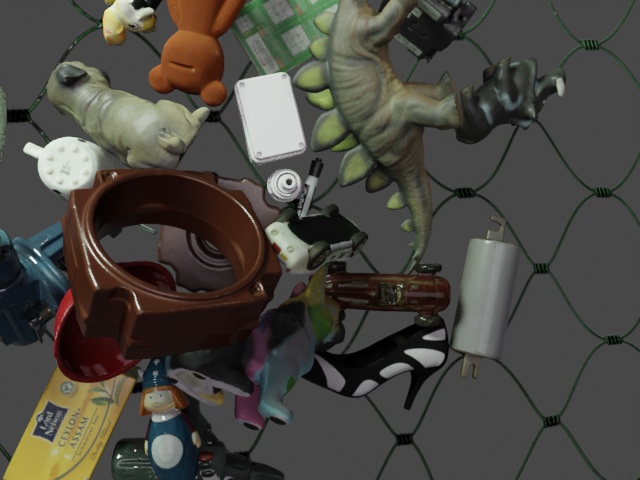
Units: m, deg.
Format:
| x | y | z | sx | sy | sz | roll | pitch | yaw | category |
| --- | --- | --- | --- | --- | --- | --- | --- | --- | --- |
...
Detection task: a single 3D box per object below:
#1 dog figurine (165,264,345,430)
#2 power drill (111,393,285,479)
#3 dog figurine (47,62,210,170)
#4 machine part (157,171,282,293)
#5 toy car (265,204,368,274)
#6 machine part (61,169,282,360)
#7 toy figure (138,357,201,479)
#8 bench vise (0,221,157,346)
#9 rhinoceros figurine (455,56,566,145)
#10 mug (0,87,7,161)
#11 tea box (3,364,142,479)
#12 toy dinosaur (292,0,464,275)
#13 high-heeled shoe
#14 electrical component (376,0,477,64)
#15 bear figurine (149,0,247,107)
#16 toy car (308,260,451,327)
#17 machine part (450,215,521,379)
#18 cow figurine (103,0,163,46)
| x | y | z | sx | sy | sz | roll | pitch | yaw | category |
| --- | --- | --- | --- | --- | --- | --- | --- | --- | --- |
| -0.064 | 0.112 | 0.671 | 0.191 | 0.108 | 0.219 | 34 | 50 | -11 | dog figurine |
| -0.153 | 0.243 | 0.720 | 0.232 | 0.086 | 0.207 | 3 | 97 | -9 | power drill |
| -0.249 | -0.153 | 0.654 | 0.190 | 0.172 | 0.121 | 31 | 73 | -17 | dog figurine |
| -0.133 | -0.007 | 0.724 | 0.179 | 0.056 | 0.179 | -1 | 96 | -10 | machine part |
| -0.001 | -0.002 | 0.698 | 0.073 | 0.201 | 0.056 | 44 | 114 | 16 | toy car |
| -0.157 | 0.015 | 0.572 | 0.201 | 0.087 | 0.201 | -2 | 47 | -35 | machine part |
| -0.182 | 0.215 | 0.648 | 0.064 | 0.058 | 0.154 | -12 | 93 | -29 | toy figure |
| -0.327 | 0.018 | 0.637 | 0.129 | 0.223 | 0.240 | 29 | 52 | 23 | bench vise |
| 0.282 | -0.212 | 0.806 | 0.190 | 0.073 | 0.112 | -30 | 94 | -10 | rhinoceros figurine |
| -0.442 | -0.148 | 0.662 | 0.110 | 0.081 | 0.107 | 12 | 77 | -7 | mug |
| -0.311 | 0.230 | 0.687 | 0.098 | 0.068 | 0.169 | 24 | 86 | -11 | tea box |
| 0.085 | -0.167 | 0.719 | 0.199 | 0.105 | 0.470 | -19 | 105 | 23 | toy dinosaur |
| 0.066 | 0.148 | 0.760 | 0.249 | 0.086 | 0.145 | 21 | 82 | -15 | high-heeled shoe |
| 0.146 | -0.319 | 0.748 | 0.115 | 0.134 | 0.058 | 34 | 80 | -10 | electrical component |
| -0.145 | -0.280 | 0.704 | 0.120 | 0.132 | 0.195 | 13 | 108 | 11 | bear figurine |
| 0.084 | 0.074 | 0.760 | 0.202 | 0.053 | 0.089 | 3 | 92 | 2 | toy car |
| 0.245 | 0.085 | 0.795 | 0.079 | 0.079 | 0.243 | 13 | 86 | -11 | machine part |
| -0.236 | -0.334 | 0.708 | 0.098 | 0.068 | 0.167 | 5 | 90 | -18 | cow figurine |
